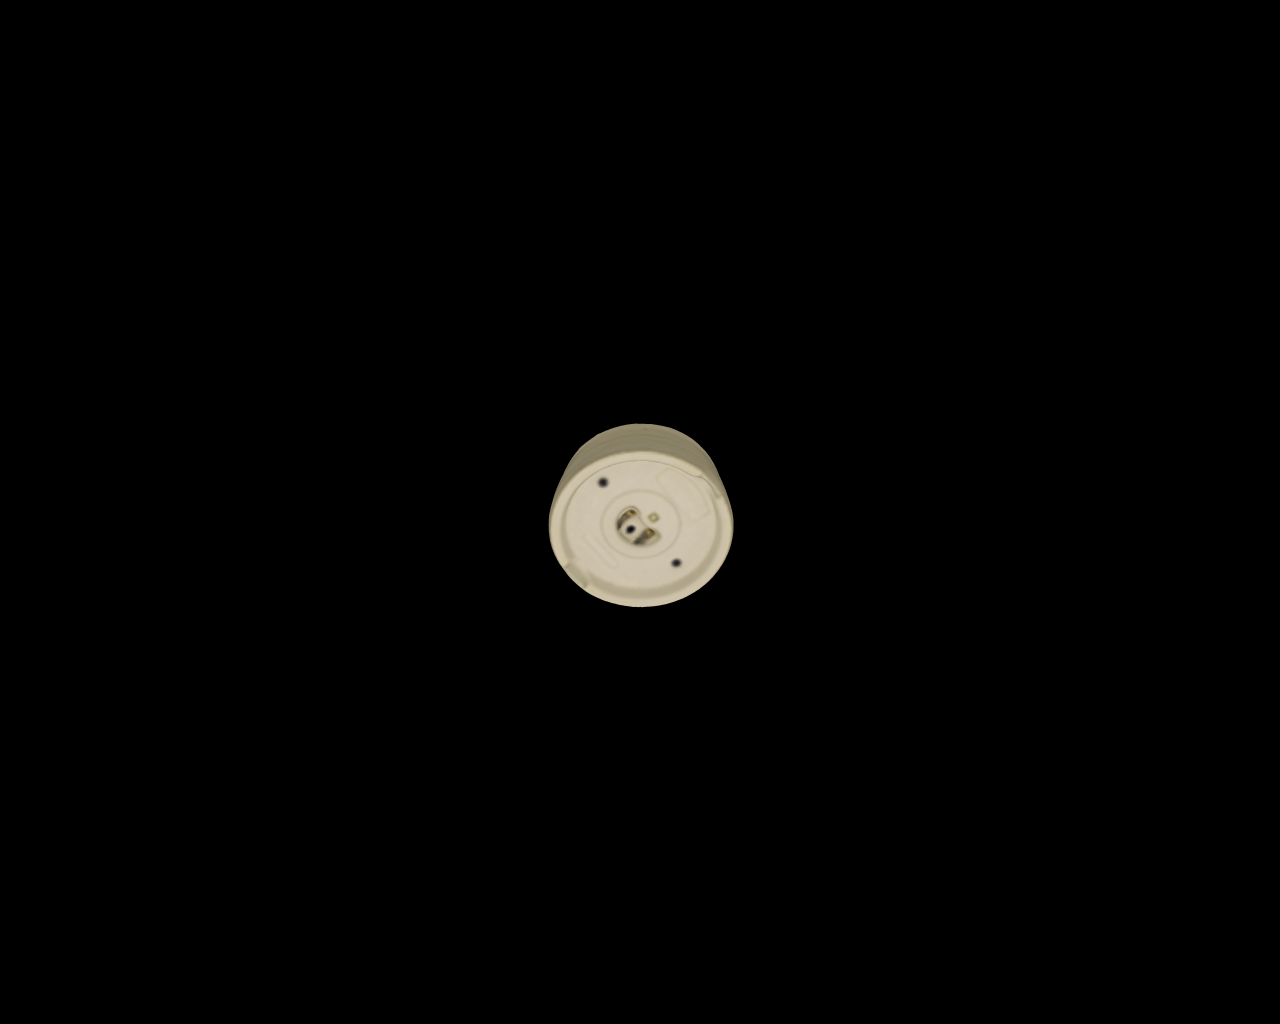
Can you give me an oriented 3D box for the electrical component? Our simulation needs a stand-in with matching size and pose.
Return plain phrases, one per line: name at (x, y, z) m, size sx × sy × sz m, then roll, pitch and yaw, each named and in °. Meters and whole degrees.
electrical component at (0.001, -0.003, 0.650) m, size 0.108 × 0.108 × 0.060 m, roll 0°, pitch 30°, yaw 0°
